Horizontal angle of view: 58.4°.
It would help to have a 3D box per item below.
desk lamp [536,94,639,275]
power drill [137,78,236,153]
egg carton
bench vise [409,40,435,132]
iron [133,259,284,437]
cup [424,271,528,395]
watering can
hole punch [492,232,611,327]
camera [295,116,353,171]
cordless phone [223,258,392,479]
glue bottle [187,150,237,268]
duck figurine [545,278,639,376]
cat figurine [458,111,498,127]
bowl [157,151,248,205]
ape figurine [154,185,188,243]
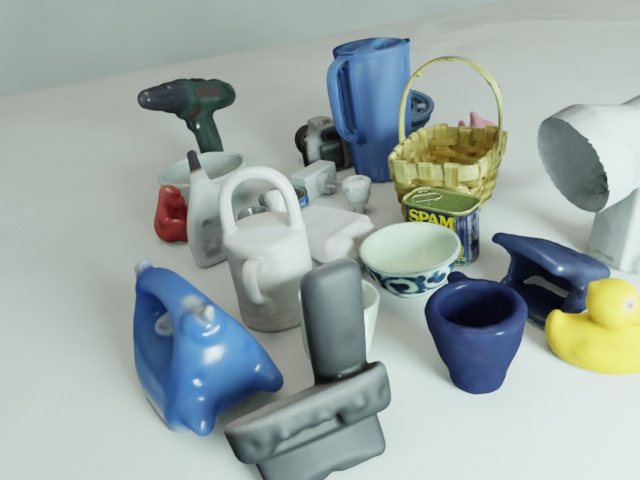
[{"bbox_3d":[0.365,-0.073,0.674,0.203,0.214,0.117,-15,28,-11],"label":"desk lamp"},{"bbox_3d":[-0.252,-0.228,1.162,0.075,0.209,0.230,10,33,32],"label":"power drill"},{"bbox_3d":[0.007,0.003,0.795,0.149,0.069,0.107,14,36,38],"label":"egg carton"},{"bbox_3d":[0.145,-0.293,1.153,0.122,0.220,0.206,-21,30,-21],"label":"bench vise"},{"bbox_3d":[-0.152,0.086,0.606,0.119,0.142,0.257,-27,32,-30],"label":"iron"},{"bbox_3d":[0.146,0.092,0.556,0.091,0.095,0.117,-10,27,-1],"label":"cup"},{"bbox_3d":[-0.066,0.000,0.688,0.101,0.194,0.172,-14,28,-8],"label":"watering can"},{"bbox_3d":[0.257,0.029,0.646,0.101,0.091,0.108,-21,30,-21],"label":"hole punch"},{"bbox_3d":[0.014,-0.205,1.155,0.143,0.101,0.136,-19,29,-19],"label":"camera"},{"bbox_3d":[-0.017,0.107,0.479,0.148,0.185,0.093,-21,30,-21],"label":"cordless phone"},{"bbox_3d":[-0.164,-0.048,0.832,0.078,0.173,0.037,-23,30,-24],"label":"glue bottle"},{"bbox_3d":[0.275,0.076,0.557,0.104,0.086,0.078,6,31,27],"label":"duck figurine"},{"bbox_3d":[0.270,-0.171,0.993,0.067,0.118,0.127,-13,28,-7],"label":"cat figurine"},{"bbox_3d":[-0.207,-0.101,1.053,0.167,0.075,0.167,-7,28,4],"label":"bowl"},{"bbox_3d":[-0.239,-0.046,0.939,0.076,0.092,0.078,0,29,17],"label":"ape figurine"}]
